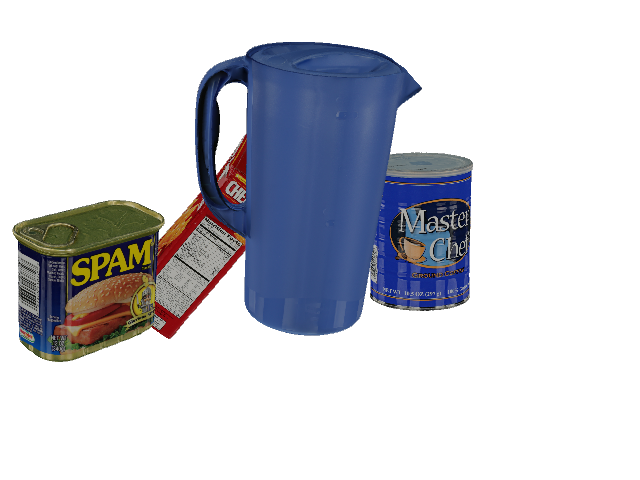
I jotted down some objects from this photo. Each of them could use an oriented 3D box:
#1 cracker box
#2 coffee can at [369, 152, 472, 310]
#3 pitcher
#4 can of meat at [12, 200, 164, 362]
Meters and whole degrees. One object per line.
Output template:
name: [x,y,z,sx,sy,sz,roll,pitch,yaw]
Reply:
cracker box: [-0.117,-0.017,1.180,0.072,0.214,0.164,36,24,-11]
coffee can: [0.100,-0.011,1.075,0.103,0.140,0.103,-1,14,0]
pitcher: [-0.016,-0.046,0.925,0.149,0.243,0.144,20,25,32]
can of meat: [-0.158,0.027,0.732,0.058,0.084,0.101,23,27,35]
